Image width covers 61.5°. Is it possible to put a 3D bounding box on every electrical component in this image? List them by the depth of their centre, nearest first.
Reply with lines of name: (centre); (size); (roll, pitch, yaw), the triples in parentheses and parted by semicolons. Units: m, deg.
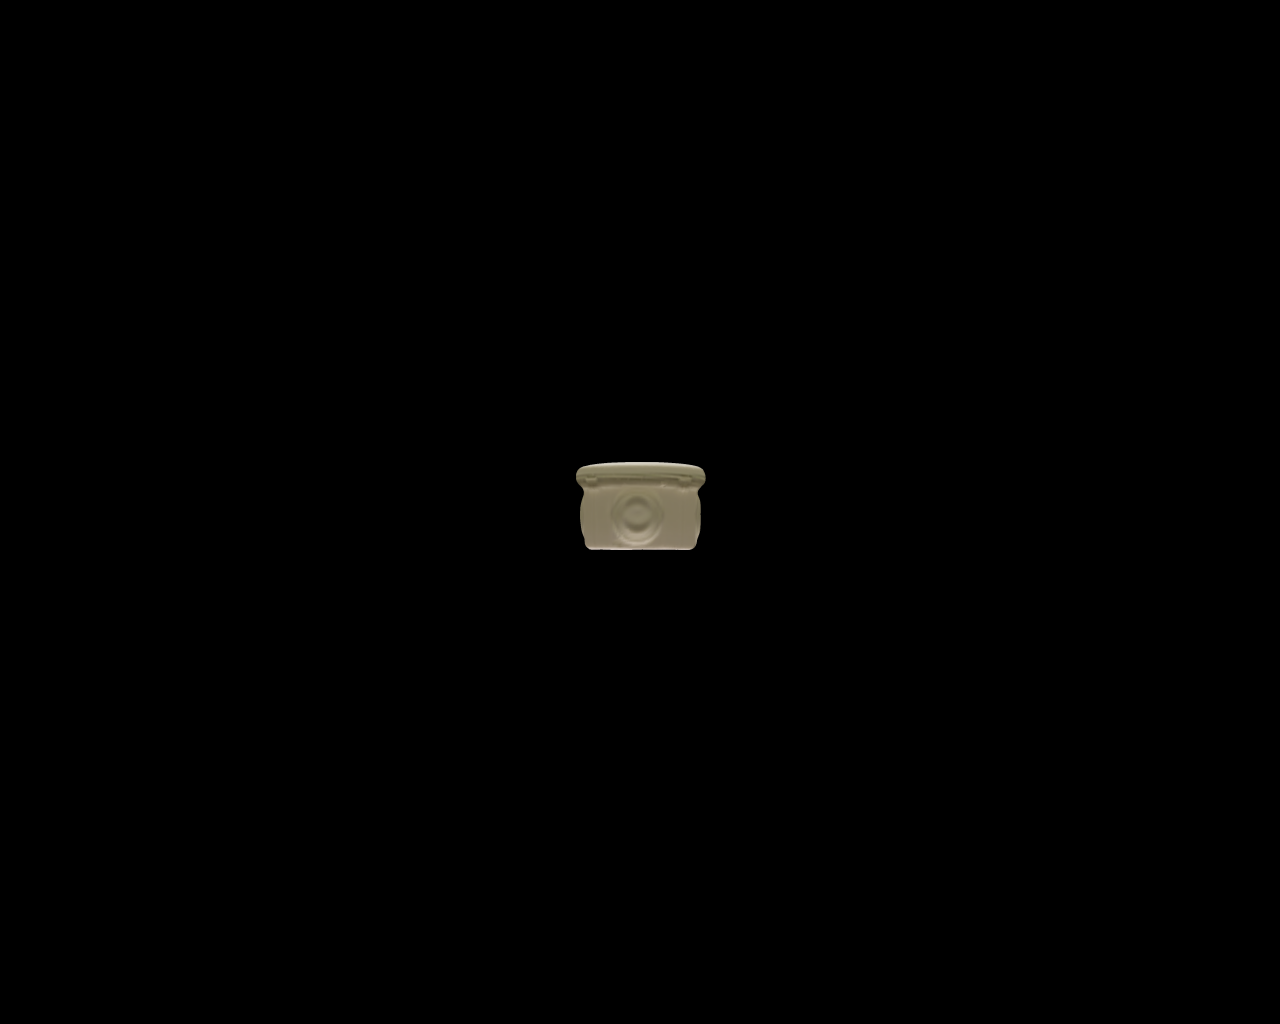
electrical component: (0.001, -0.003, 0.650); (0.080, 0.051, 0.080); (0, -2, 0)
